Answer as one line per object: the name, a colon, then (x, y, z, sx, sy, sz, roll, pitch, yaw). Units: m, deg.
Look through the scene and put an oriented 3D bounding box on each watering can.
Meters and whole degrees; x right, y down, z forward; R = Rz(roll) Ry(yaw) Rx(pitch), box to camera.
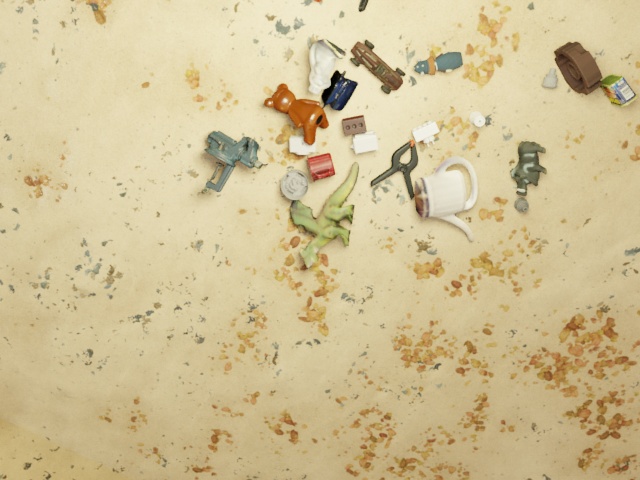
watering can: (0.445, -0.125, 1.804, 0.224, 0.106, 0.341, -11, 118, -1)

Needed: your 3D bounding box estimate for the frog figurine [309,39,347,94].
frog figurine: (0.000, -0.553, 1.643, 0.121, 0.140, 0.157, 30, 117, -25)

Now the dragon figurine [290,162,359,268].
dragon figurine: (0.006, -0.093, 1.854, 0.243, 0.123, 0.406, 8, 103, 9)
